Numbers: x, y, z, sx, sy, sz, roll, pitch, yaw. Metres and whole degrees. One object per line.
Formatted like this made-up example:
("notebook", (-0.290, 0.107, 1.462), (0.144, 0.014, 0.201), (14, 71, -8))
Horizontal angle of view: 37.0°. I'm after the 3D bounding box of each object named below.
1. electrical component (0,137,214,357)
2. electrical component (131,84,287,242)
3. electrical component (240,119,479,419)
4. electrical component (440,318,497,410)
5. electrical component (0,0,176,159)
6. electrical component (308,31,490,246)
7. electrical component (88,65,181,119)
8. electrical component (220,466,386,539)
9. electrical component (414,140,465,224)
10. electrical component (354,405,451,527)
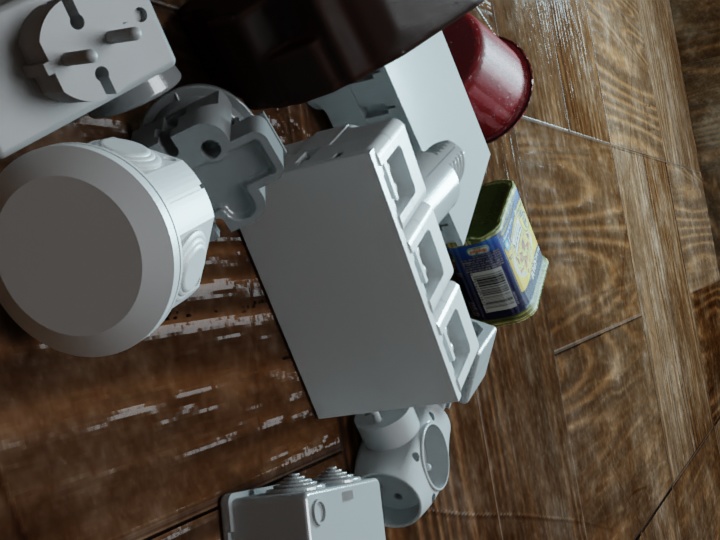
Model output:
("electrical component", (-0.099, -0.011, 0.412), (0.051, 0.080, 0.080), (-43, 120, -67))
("electrical component", (-0.074, -0.051, 0.493), (0.057, 0.078, 0.058), (-98, 162, -57))
("electrical component", (0.000, 0.000, 0.604), (0.150, 0.089, 0.061), (69, 27, -21))
("electrical component", (0.046, 0.069, 0.715), (0.047, 0.066, 0.076), (-42, 147, -62))
("electrical component", (-0.107, -0.079, 0.391), (0.083, 0.076, 0.047), (-37, 118, -32))
("electrical component", (0.021, -0.116, 0.725), (0.186, 0.060, 0.105), (63, 32, -34))
("electrical component", (-0.109, -0.100, 0.466), (0.055, 0.045, 0.045), (67, 27, -24))
("electrical component", (-0.023, 0.152, 0.543), (0.100, 0.048, 0.099), (11, 71, -64))
("electrical component", (0.037, -0.049, 0.655), (0.081, 0.043, 0.043), (-48, 124, -46))
("electrical component", (0.021, 0.103, 0.662), (0.079, 0.044, 0.077), (68, 27, -23))
